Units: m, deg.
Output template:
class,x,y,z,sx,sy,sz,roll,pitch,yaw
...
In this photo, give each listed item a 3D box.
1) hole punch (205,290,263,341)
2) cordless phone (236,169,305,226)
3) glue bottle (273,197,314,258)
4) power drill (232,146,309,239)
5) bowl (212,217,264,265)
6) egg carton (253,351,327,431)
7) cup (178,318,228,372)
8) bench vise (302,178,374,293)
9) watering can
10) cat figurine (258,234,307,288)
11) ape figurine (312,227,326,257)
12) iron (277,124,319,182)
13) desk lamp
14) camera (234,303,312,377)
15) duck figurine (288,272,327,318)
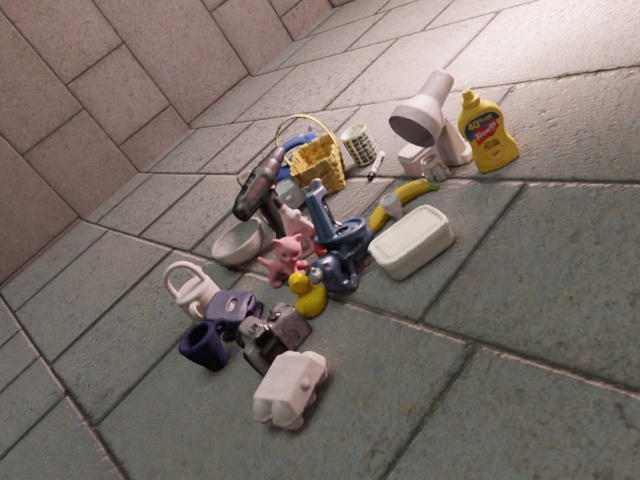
class,x,y,z,sx,sy,sz,roll,pitch,yaw
hole punch,-0.199,0.163,1.328,0.101,0.091,0.108,-22,30,25
cordless phone,-0.141,-0.143,1.647,0.148,0.185,0.094,-41,28,-10
glue bottle,-0.063,-0.039,1.406,0.078,0.173,0.037,-35,27,0
power drill,-0.124,-0.110,1.549,0.075,0.209,0.230,3,46,50
bowl,-0.215,0.017,1.598,0.167,0.075,0.167,-27,28,16
egg carton,-0.052,0.266,1.024,0.107,0.069,0.150,-9,37,41
cup,-0.236,0.233,1.256,0.118,0.095,0.091,-39,28,-8
bench vise,0.028,-0.010,1.206,0.121,0.220,0.207,-21,31,26
watering can,-0.302,0.128,1.389,0.101,0.194,0.172,-41,28,-11
cat figurine,-0.088,0.041,1.370,0.127,0.118,0.067,-23,30,23
ape figurine,0.012,0.005,1.341,0.075,0.092,0.078,4,47,51
iron,-0.087,-0.246,1.798,0.258,0.142,0.118,-31,28,9
desk lamp,0.283,-0.277,1.350,0.203,0.214,0.117,-45,29,-19
camera,-0.117,0.189,1.185,0.143,0.101,0.136,-46,29,-20
duck figurine,-0.035,0.110,1.233,0.077,0.086,0.104,-31,28,9
